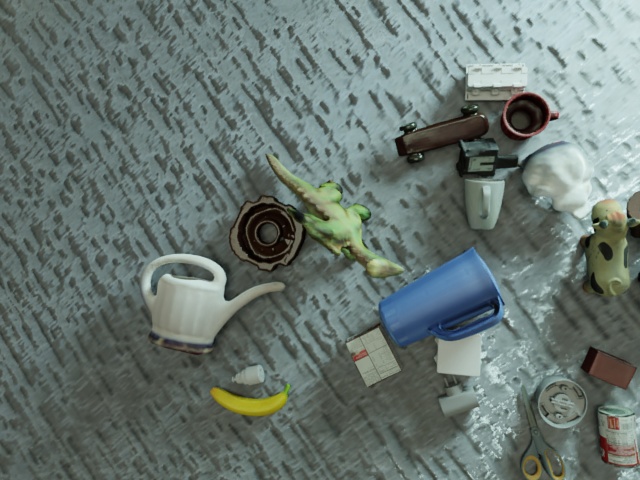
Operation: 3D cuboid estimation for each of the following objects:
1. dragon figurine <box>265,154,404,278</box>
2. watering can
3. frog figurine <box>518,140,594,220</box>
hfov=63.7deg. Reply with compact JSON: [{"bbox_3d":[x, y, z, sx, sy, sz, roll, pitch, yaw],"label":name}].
[{"bbox_3d":[0.003,-0.054,1.079,0.412,0.244,0.121,38,101,7],"label":"dragon figurine"},{"bbox_3d":[-0.262,0.156,1.183,0.348,0.104,0.224,11,91,11],"label":"watering can"},{"bbox_3d":[0.493,-0.116,1.050,0.138,0.121,0.161,-17,74,-9],"label":"frog figurine"}]
